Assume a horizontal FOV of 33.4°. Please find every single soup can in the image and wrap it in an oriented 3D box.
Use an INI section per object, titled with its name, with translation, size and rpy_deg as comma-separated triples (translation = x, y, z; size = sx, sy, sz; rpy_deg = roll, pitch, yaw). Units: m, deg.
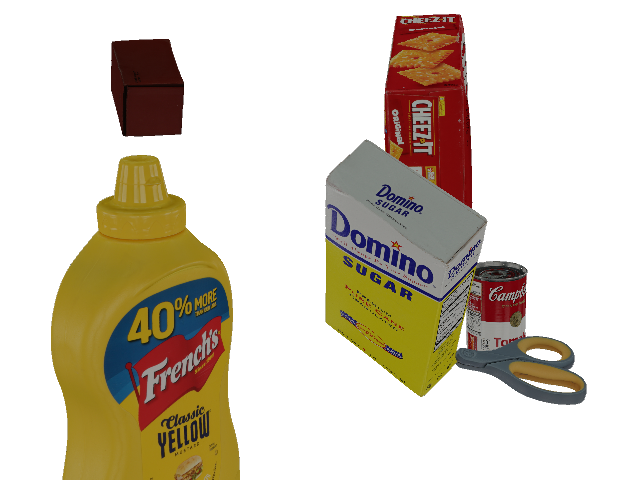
[soup can]
translation = 0.202, 0.082, 1.227
size = 0.068, 0.102, 0.068
rpy_deg = -2, 16, 0

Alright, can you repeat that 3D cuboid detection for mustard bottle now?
[mustard bottle]
translation = -0.082, 0.054, 0.511
size = 0.058, 0.192, 0.096
rpy_deg = 14, 21, 39

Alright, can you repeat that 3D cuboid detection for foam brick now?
[foam brick]
translation = -0.151, -0.133, 0.923
size = 0.053, 0.051, 0.078
rpy_deg = -4, 40, -16

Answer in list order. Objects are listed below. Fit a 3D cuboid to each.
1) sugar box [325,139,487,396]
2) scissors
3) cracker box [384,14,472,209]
[sugar box]
translation = 0.048, 0.024, 0.680
size = 0.093, 0.048, 0.176
rpy_deg = 36, -24, 22
[scissors]
translation = 0.147, 0.101, 0.978
size = 0.202, 0.016, 0.096
rpy_deg = 17, 31, 17
[cracker box]
translation = 0.100, -0.096, 0.962
size = 0.072, 0.164, 0.213
rpy_deg = -1, 27, 8
